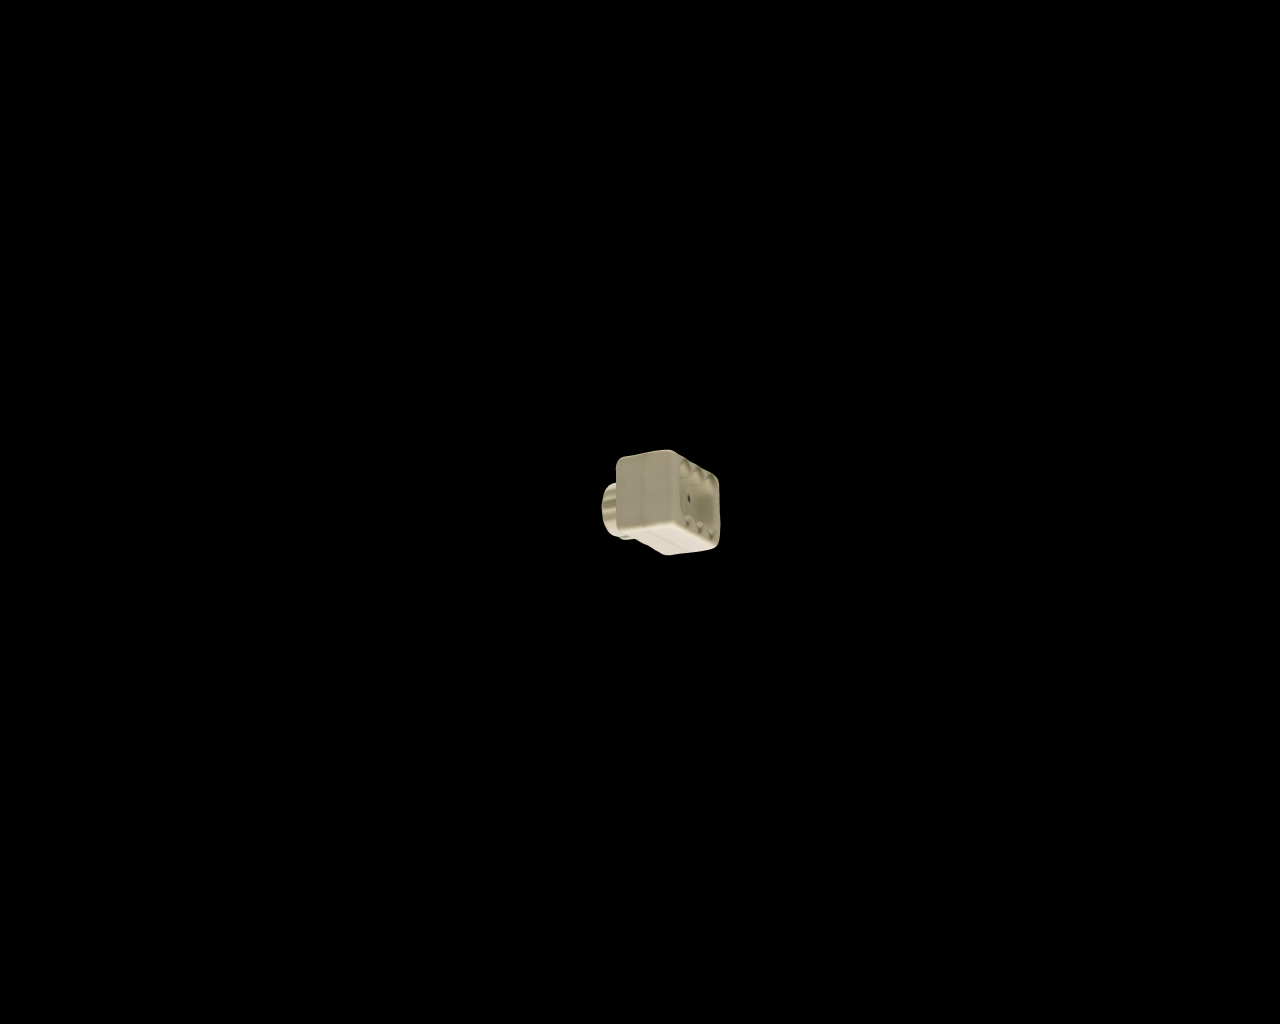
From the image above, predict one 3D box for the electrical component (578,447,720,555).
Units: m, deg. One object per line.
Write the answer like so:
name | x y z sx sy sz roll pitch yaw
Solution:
electrical component | 0.001 -0.003 0.650 0.077 0.047 0.065 -8 -18 27
